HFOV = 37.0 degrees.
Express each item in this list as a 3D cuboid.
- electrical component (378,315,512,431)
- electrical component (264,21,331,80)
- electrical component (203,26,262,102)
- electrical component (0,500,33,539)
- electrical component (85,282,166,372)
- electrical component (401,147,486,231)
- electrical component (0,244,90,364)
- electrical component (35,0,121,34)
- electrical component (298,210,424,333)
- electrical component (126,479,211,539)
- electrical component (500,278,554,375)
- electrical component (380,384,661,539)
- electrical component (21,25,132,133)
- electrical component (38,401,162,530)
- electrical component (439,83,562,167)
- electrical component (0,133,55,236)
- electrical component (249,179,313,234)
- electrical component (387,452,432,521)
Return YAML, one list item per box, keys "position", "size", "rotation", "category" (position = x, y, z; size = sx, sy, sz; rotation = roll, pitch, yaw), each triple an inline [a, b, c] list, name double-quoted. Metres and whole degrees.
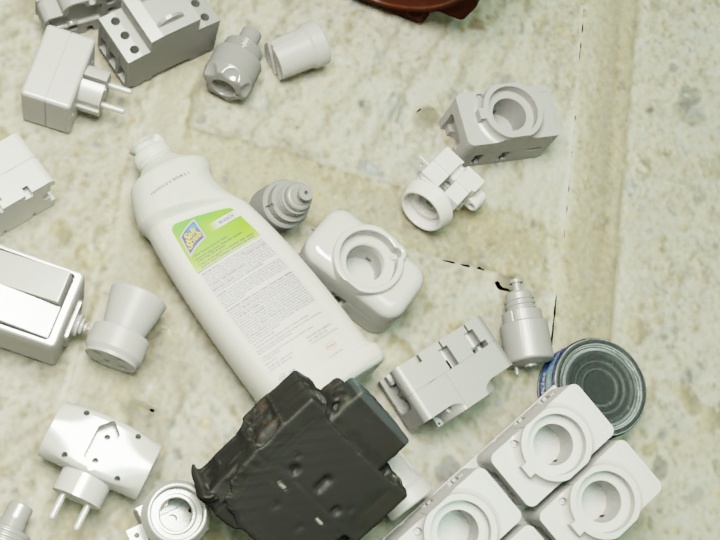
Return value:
- position: [0.070, 0.086, 0.857]
  size: [0.089, 0.050, 0.055]
  rotation: [-30, 81, -22]
  category: "electrical component"
- position: [-0.054, -0.188, 0.925]
  size: [0.046, 0.040, 0.040]
  rotation: [-26, 80, -16]
  category: "electrical component"
- position: [-0.103, -0.177, 0.905]
  size: [0.043, 0.043, 0.062]
  rotation: [25, 66, -6]
  category: "electrical component"
- position: [-0.247, 0.190, 0.740]
  size: [0.048, 0.048, 0.062]
  rotation: [25, 60, -6]
  category: "electrical component"
- position: [-0.177, 0.043, 0.808]
  size: [0.045, 0.045, 0.055]
  rotation: [23, 67, -7]
  category: "electrical component"
- position: [0.067, -0.066, 0.912]
  size: [0.066, 0.048, 0.055]
  rotation: [43, 59, 2]
  category: "electrical component"
- position: [-0.244, 0.025, 0.787]
  size: [0.096, 0.061, 0.061]
  rotation: [20, 67, -8]
  category: "electrical component"
- position: [-0.231, -0.233, 0.883]
  size: [0.078, 0.058, 0.057]
  rotation: [-22, 81, -21]
  category: "electrical component"
- position: [0.000, 0.000, 0.863]
  size: [0.095, 0.059, 0.053]
  rotation: [38, 66, 0]
  category: "electrical component"
- position: [-0.133, 0.176, 0.768]
  size: [0.066, 0.055, 0.048]
  rotation: [-22, 78, -21]
  category: "electrical component"
- position: [0.136, 0.046, 0.894]
  size: [0.040, 0.040, 0.078]
  rotation: [-3, 72, -16]
  category: "electrical component"
- position: [0.123, 0.185, 0.811]
  size: [0.186, 0.060, 0.105]
  rotation: [-39, 87, -13]
  category: "electrical component"
- position: [-0.222, -0.146, 0.860]
  size: [0.077, 0.047, 0.065]
  rotation: [17, 68, -9]
  category: "electrical component"
- position: [-0.194, 0.145, 0.769]
  size: [0.077, 0.043, 0.079]
  rotation: [26, 67, -5]
  category: "electrical component"
- position: [0.124, -0.128, 0.942]
  size: [0.089, 0.055, 0.050]
  rotation: [-9, 74, -18]
  category: "electrical component"
- position: [-0.285, -0.058, 0.811]
  size: [0.089, 0.050, 0.055]
  rotation: [-35, 83, -23]
  category: "electrical component"
- position: [-0.059, -0.053, 0.858]
  size: [0.040, 0.078, 0.040]
  rotation: [5, 78, -27]
  category: "electrical component"
- position: [0.026, 0.162, 0.825]
  size: [0.040, 0.040, 0.046]
  rotation: [-33, 78, -22]
  category: "electrical component"
